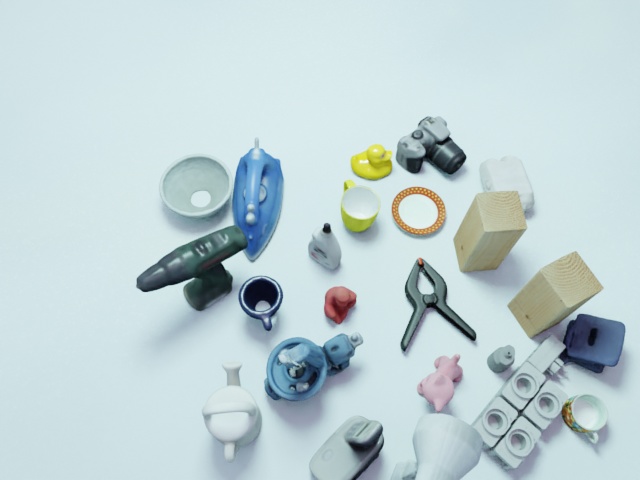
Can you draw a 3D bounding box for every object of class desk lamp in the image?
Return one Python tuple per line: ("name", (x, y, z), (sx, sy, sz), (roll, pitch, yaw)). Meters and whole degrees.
("desk lamp", (0.193, 0.425, 1.010), (0.117, 0.213, 0.203), (23, 66, 9))

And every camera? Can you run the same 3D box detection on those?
("camera", (0.277, -0.220, 1.383), (0.143, 0.101, 0.136), (-37, 71, -17))

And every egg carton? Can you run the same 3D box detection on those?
("egg carton", (0.441, -0.131, 1.363), (0.107, 0.069, 0.150), (-9, 65, -6))

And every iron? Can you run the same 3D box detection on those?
("iron", (-0.146, -0.096, 1.286), (0.118, 0.141, 0.258), (2, 65, -1))

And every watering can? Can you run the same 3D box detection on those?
("watering can", (-0.166, 0.315, 1.061), (0.101, 0.194, 0.172), (-21, 67, -11))

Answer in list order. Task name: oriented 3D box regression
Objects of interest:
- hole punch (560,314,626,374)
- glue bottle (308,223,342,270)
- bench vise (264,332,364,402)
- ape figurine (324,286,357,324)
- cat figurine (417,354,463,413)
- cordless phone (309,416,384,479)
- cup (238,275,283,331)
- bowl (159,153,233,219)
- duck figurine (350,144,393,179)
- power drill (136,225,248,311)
("hole punch", (0.566, 0.213, 1.193), (0.101, 0.091, 0.109), (22, 66, 9))
("glue bottle", (0.011, 0.004, 1.226), (0.078, 0.173, 0.037), (31, 67, 12))
("bench vise", (-0.019, 0.217, 1.098), (0.121, 0.220, 0.208), (42, 70, 17))
("ape figurine", (0.043, 0.127, 1.214), (0.078, 0.092, 0.076), (-16, 66, -9))
("cat figurine", (0.242, 0.280, 1.134), (0.067, 0.118, 0.128), (34, 68, 14))
("cordless phone", (0.054, 0.384, 1.041), (0.094, 0.185, 0.148), (40, 70, 16))
("cup", (-0.118, 0.144, 1.199), (0.092, 0.095, 0.117), (-14, 66, -8))
("bowl", (-0.280, -0.113, 1.326), (0.167, 0.075, 0.167), (1, 65, -2))
("duck figurine", (0.126, -0.198, 1.375), (0.104, 0.086, 0.077), (2, 64, -1))
("power drill", (-0.248, 0.067, 1.168), (0.230, 0.208, 0.075), (-35, 70, -17))
